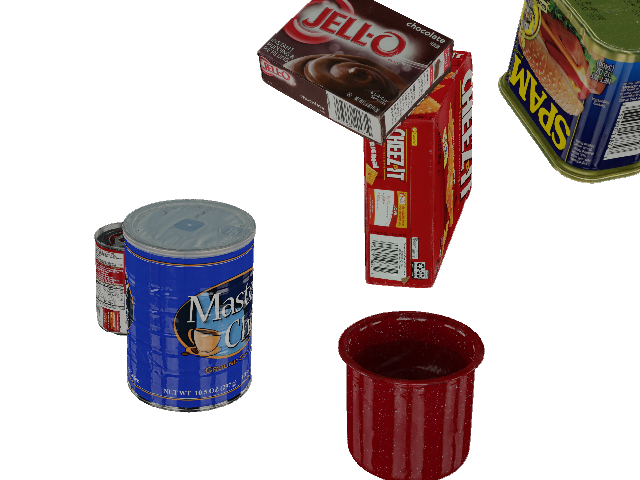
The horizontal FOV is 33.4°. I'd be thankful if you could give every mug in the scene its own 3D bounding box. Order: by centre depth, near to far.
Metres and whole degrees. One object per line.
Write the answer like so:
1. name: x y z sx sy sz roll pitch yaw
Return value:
1. mug: 0.064 0.098 0.704 0.093 0.081 0.117 12 27 26

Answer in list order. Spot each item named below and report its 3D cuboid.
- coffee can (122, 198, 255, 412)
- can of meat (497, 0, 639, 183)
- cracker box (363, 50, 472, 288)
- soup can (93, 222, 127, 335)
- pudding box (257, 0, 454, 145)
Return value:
1. coffee can: -0.104 0.050 0.852 0.103 0.140 0.103 2 24 -1
2. can of meat: 0.145 -0.096 0.579 0.057 0.084 0.102 -11 48 -15
3. cracker box: 0.098 -0.075 1.016 0.072 0.164 0.213 5 27 16
4. soup can: -0.201 0.040 1.118 0.068 0.102 0.068 3 23 -1
5. pudding box: 0.025 -0.130 0.770 0.114 0.090 0.039 33 -24 21
